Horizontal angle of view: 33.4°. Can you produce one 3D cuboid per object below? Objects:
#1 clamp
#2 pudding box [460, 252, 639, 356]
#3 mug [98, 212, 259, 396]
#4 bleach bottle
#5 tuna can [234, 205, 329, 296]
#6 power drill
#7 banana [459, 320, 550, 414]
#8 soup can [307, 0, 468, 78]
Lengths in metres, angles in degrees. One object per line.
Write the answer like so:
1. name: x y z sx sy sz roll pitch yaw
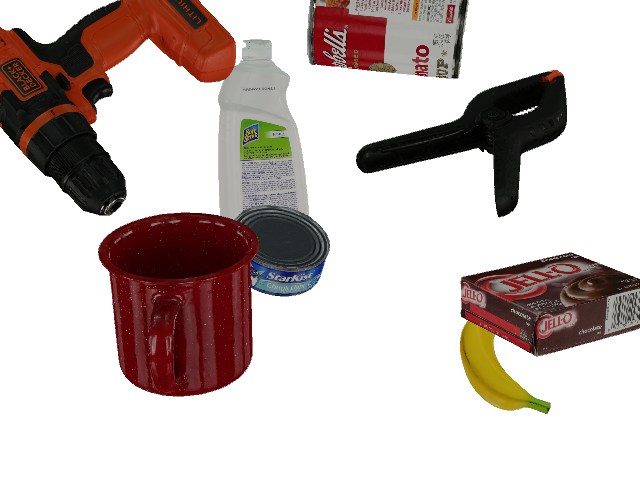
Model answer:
1. clamp: 0.158 -0.091 0.938 0.209 0.036 0.165 -31 39 -27
2. pudding box: 0.175 0.045 0.799 0.113 0.039 0.090 -9 20 -28
3. mug: -0.082 0.044 0.625 0.093 0.081 0.117 0 26 0
4. bleach bottle: -0.057 -0.085 1.129 0.102 0.251 0.068 -6 16 -23
5. tuna can: -0.037 0.009 0.919 0.086 0.034 0.086 11 38 -8
6. power drill: -0.158 -0.123 0.824 0.187 0.184 0.057 -34 -15 -30
7. banana: 0.186 0.130 1.169 0.069 0.037 0.198 11 27 -15
8. soup can: 0.047 -0.148 0.725 0.102 0.068 0.068 7 1 7
